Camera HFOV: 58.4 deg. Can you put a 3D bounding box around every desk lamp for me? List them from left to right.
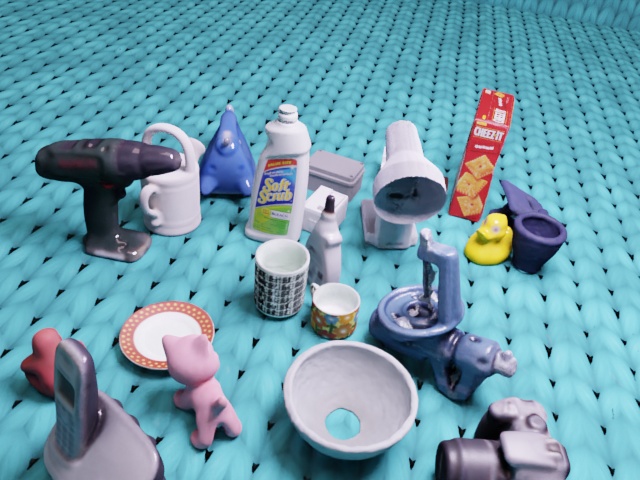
[{"bbox_3d":[0.136,-0.086,1.004,0.118,0.213,0.203,3,38,-6],"label":"desk lamp"}]

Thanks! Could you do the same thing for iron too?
[{"bbox_3d":[-0.184,-0.195,1.144,0.119,0.141,0.258,1,38,-9],"label":"iron"}]

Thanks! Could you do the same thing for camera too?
[{"bbox_3d":[0.209,0.254,0.676,0.137,0.101,0.143,6,38,-2],"label":"camera"}]

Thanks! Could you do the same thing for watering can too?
[{"bbox_3d":[-0.257,-0.116,0.987,0.101,0.194,0.172,3,38,-6],"label":"watering can"}]

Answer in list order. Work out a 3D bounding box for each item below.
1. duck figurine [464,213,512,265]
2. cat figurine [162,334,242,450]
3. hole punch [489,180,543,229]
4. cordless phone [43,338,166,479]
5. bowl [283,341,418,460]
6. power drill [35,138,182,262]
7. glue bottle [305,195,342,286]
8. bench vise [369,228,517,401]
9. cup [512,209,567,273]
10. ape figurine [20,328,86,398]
[{"bbox_3d":[0.317,-0.010,1.045,0.105,0.086,0.077,-20,45,-31],"label":"duck figurine"},{"bbox_3d":[-0.146,0.171,0.704,0.067,0.118,0.127,-18,45,-30],"label":"cat figurine"},{"bbox_3d":[0.393,-0.058,1.116,0.101,0.091,0.108,6,38,-2],"label":"hole punch"},{"bbox_3d":[-0.231,0.200,0.596,0.147,0.185,0.094,30,43,26],"label":"cordless phone"},{"bbox_3d":[0.035,0.211,0.720,0.167,0.075,0.167,5,38,-4],"label":"bowl"},{"bbox_3d":[-0.324,-0.070,0.905,0.229,0.208,0.075,10,38,3],"label":"power drill"},{"bbox_3d":[0.008,0.003,0.900,0.037,0.173,0.078,-17,44,-29],"label":"glue bottle"},{"bbox_3d":[0.175,0.094,0.777,0.207,0.220,0.122,18,39,13],"label":"bench vise"},{"bbox_3d":[0.385,0.003,1.033,0.091,0.095,0.118,18,39,13],"label":"cup"},{"bbox_3d":[-0.336,0.147,0.720,0.078,0.092,0.076,-5,40,-16],"label":"ape figurine"}]
